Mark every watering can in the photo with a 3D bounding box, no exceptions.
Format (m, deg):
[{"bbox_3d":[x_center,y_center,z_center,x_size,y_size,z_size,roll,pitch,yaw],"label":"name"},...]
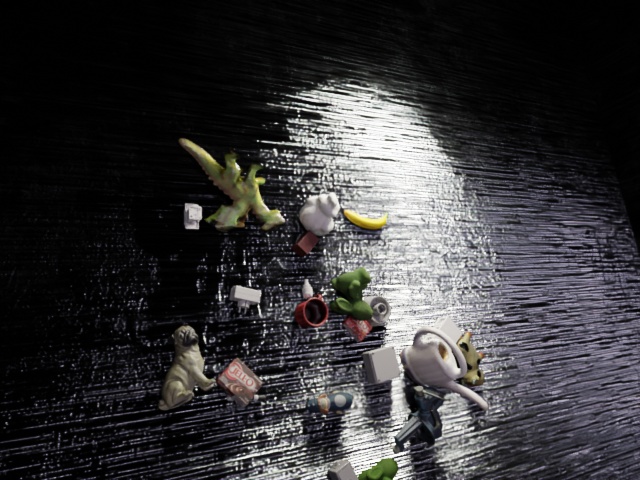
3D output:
[{"bbox_3d":[0.419,0.460,1.794,0.105,0.221,0.347,-34,94,-50],"label":"watering can"}]

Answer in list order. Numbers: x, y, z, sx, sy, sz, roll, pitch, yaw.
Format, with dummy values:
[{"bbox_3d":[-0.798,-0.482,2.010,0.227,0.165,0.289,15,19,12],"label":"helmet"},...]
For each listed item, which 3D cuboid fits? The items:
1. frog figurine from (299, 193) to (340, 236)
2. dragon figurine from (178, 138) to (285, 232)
[{"bbox_3d":[0.005,-0.089,1.777,0.124,0.157,0.138,-19,85,-31],"label":"frog figurine"},{"bbox_3d":[-0.295,-0.148,1.667,0.408,0.121,0.246,20,73,-21],"label":"dragon figurine"}]
